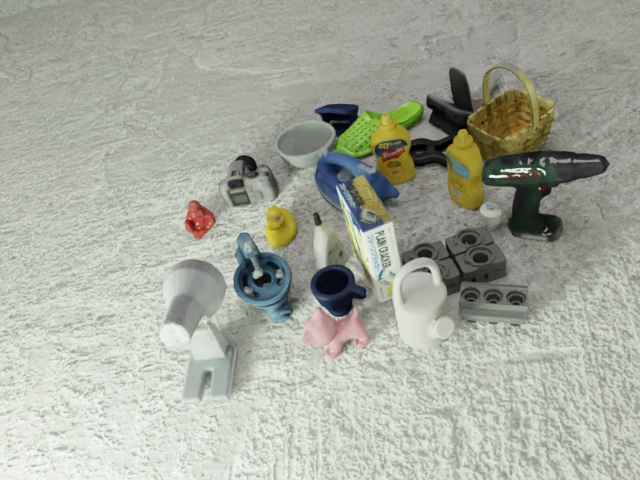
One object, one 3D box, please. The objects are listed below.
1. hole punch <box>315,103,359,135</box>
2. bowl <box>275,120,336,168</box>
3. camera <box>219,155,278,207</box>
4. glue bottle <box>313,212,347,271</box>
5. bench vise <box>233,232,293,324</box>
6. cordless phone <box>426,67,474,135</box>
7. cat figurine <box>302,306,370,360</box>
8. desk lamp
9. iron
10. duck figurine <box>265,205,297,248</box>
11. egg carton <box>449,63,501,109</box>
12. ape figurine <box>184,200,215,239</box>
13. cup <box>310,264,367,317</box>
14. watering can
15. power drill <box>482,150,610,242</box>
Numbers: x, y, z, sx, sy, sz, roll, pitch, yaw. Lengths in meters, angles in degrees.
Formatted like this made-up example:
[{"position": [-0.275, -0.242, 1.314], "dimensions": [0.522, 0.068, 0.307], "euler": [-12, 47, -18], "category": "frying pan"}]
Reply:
[{"position": [0.049, -0.357, 1.614], "dimensions": [0.108, 0.091, 0.101], "euler": [7, 49, 23], "category": "hole punch"}, {"position": [-0.034, -0.246, 1.544], "dimensions": [0.167, 0.075, 0.167], "euler": [-9, 45, 9], "category": "bowl"}, {"position": [-0.188, -0.170, 1.499], "dimensions": [0.143, 0.101, 0.136], "euler": [-9, 45, 8], "category": "camera"}, {"position": [0.011, 0.004, 1.215], "dimensions": [0.037, 0.173, 0.078], "euler": [20, 56, 32], "category": "glue bottle"}, {"position": [-0.147, 0.053, 1.184], "dimensions": [0.206, 0.220, 0.122], "euler": [30, 61, 37], "category": "bench vise"}, {"position": [0.338, -0.376, 1.475], "dimensions": [0.094, 0.185, 0.147], "euler": [-35, 47, -17], "category": "cordless phone"}, {"position": [0.023, 0.168, 1.092], "dimensions": [0.128, 0.118, 0.067], "euler": [-24, 45, -6], "category": "cat figurine"}, {"position": [-0.234, 0.173, 1.099], "dimensions": [0.117, 0.214, 0.203], "euler": [-9, 45, 9], "category": "desk lamp"}, {"position": [0.061, -0.157, 1.379], "dimensions": [0.257, 0.142, 0.119], "euler": [30, 61, 37], "category": "iron"}, {"position": [-0.100, -0.046, 1.361], "dimensions": [0.077, 0.086, 0.104], "euler": [-2, 46, 15], "category": "duck figurine"}, {"position": [0.427, -0.429, 1.582], "dimensions": [0.107, 0.069, 0.150], "euler": [18, 54, 31], "category": "egg carton"}, {"position": [-0.306, -0.060, 1.435], "dimensions": [0.077, 0.092, 0.076], "euler": [-11, 45, 6], "category": "ape figurine"}, {"position": [0.046, 0.113, 1.154], "dimensions": [0.117, 0.095, 0.092], "euler": [11, 51, 26], "category": "cup"}, {"position": [0.188, 0.110, 1.042], "dimensions": [0.101, 0.194, 0.172], "euler": [-41, 49, -22], "category": "watering can"}, {"position": [0.445, -0.095, 1.152], "dimensions": [0.228, 0.209, 0.076], "euler": [8, 50, 24], "category": "power drill"}]
